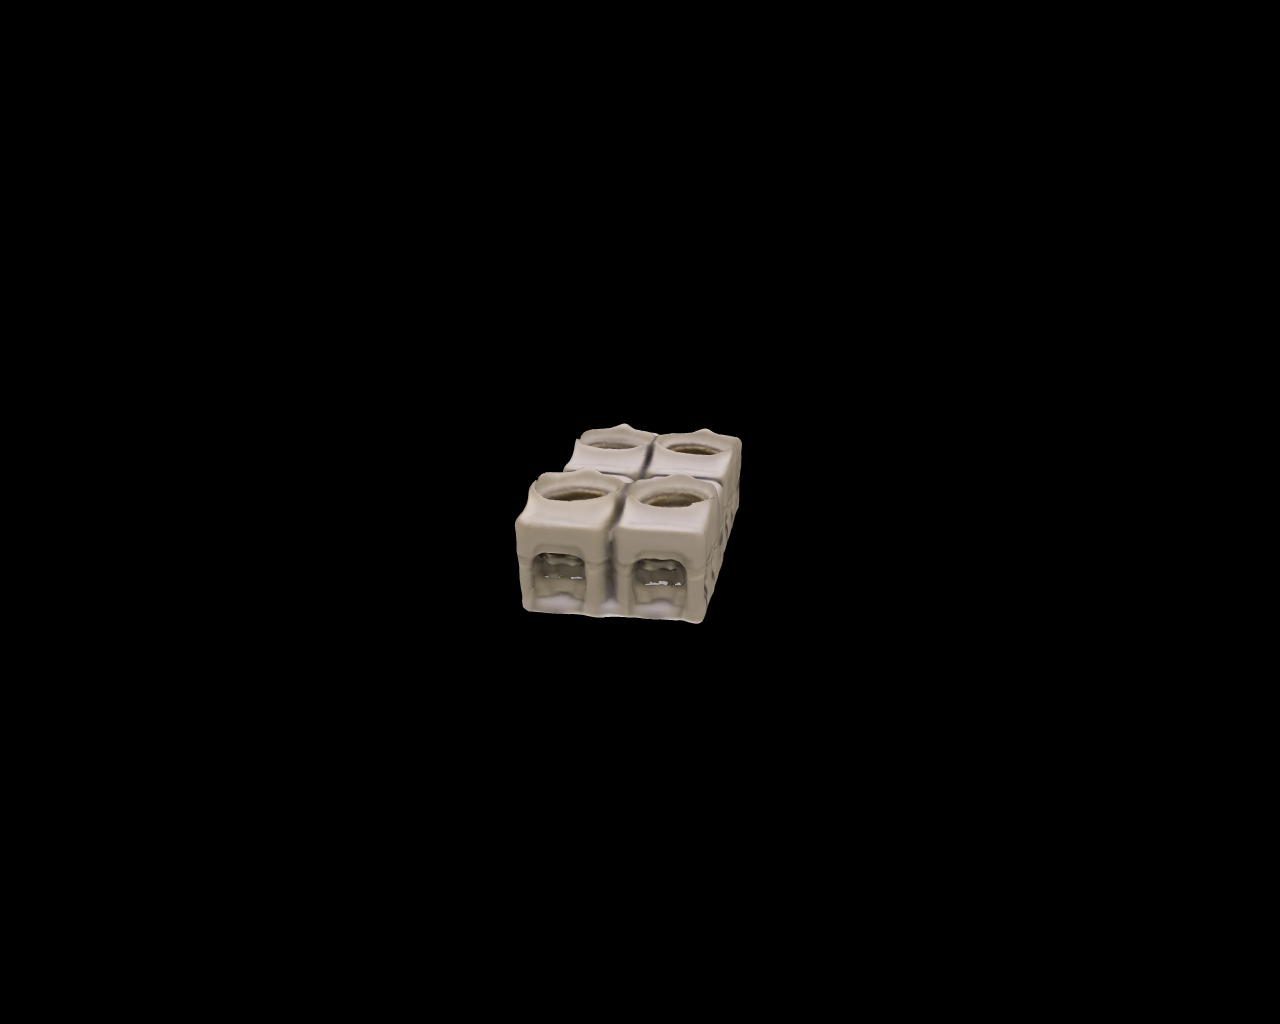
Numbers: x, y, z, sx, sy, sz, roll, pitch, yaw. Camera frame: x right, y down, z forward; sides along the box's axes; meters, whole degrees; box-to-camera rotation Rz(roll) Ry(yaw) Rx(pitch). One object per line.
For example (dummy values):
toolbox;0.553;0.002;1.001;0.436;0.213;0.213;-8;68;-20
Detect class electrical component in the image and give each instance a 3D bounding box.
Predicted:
electrical component;0.001;-0.003;0.650;0.105;0.060;0.186;4;21;11
